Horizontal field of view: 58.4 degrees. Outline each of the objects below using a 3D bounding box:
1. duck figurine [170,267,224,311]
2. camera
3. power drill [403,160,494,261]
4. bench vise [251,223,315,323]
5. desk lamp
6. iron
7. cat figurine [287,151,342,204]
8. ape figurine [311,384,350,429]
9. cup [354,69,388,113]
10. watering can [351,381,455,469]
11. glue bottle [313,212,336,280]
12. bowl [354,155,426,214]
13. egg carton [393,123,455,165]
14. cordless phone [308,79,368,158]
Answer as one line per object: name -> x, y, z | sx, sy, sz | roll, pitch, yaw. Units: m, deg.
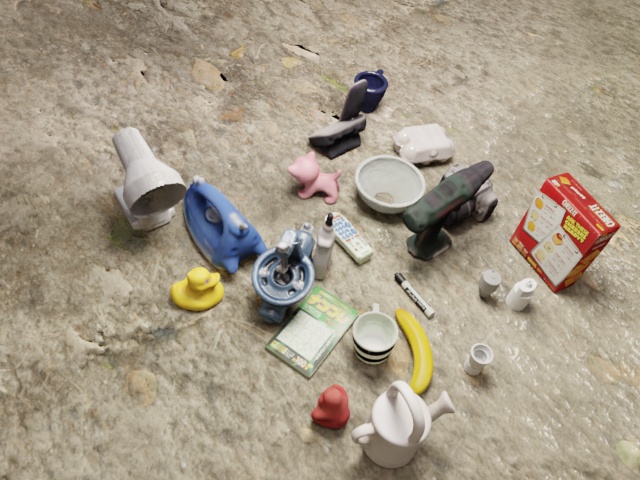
duck figurine -> -0.242, 0.088, 1.124 | 0.105, 0.086, 0.077 | -5, 53, -12
camera -> 0.328, -0.103, 1.348 | 0.137, 0.101, 0.143 | -29, 62, -27
power drill -> 0.264, -0.058, 1.234 | 0.230, 0.208, 0.075 | -30, 62, -27
bench vise -> -0.068, 0.029, 1.110 | 0.121, 0.220, 0.207 | 6, 52, -4
desk lamp -> -0.363, -0.112, 1.179 | 0.118, 0.213, 0.202 | -25, 60, -25
iron -> -0.219, -0.057, 1.204 | 0.119, 0.141, 0.257 | -31, 62, -28
cat figurine -> -0.012, -0.151, 1.323 | 0.128, 0.118, 0.067 | 8, 52, -2
ape figurine -> 0.021, 0.287, 1.005 | 0.078, 0.092, 0.076 | -25, 60, -25
cup -> 0.137, -0.403, 1.555 | 0.091, 0.095, 0.118 | 25, 53, 11
watering can -> 0.138, 0.296, 0.951 | 0.173, 0.194, 0.100 | -32, 63, -28
glue bottle -> 0.011, 0.004, 1.171 | 0.037, 0.173, 0.078 | 12, 52, 1
bowl -> 0.160, -0.118, 1.351 | 0.167, 0.075, 0.167 | 4, 52, -5
egg carton -> 0.266, -0.241, 1.465 | 0.150, 0.069, 0.107 | -11, 55, -16
cordless phone -> 0.051, -0.307, 1.411 | 0.148, 0.185, 0.094 | -34, 64, -29
